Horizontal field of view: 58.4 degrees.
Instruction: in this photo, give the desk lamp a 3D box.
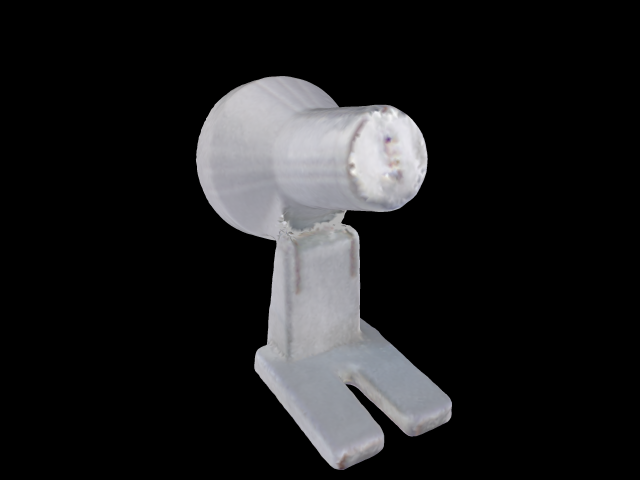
[{"bbox_3d":[0.004,0.001,0.400,0.118,0.214,0.202,-16,30,-28],"label":"desk lamp"}]
